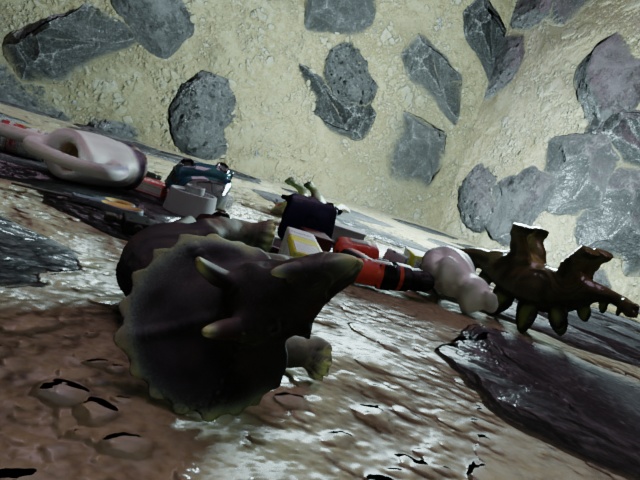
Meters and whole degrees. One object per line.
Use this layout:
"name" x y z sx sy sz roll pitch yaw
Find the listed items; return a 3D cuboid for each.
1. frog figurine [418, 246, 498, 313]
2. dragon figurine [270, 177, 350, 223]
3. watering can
"frog figurine" 0.273 0.075 1.003 0.136 0.124 0.160 36 -16 -32
"dragon figurine" 0.005 -0.085 1.682 0.409 0.120 0.247 10 28 -38
"watering can" -0.509 -0.182 1.068 0.350 0.103 0.224 23 8 29
